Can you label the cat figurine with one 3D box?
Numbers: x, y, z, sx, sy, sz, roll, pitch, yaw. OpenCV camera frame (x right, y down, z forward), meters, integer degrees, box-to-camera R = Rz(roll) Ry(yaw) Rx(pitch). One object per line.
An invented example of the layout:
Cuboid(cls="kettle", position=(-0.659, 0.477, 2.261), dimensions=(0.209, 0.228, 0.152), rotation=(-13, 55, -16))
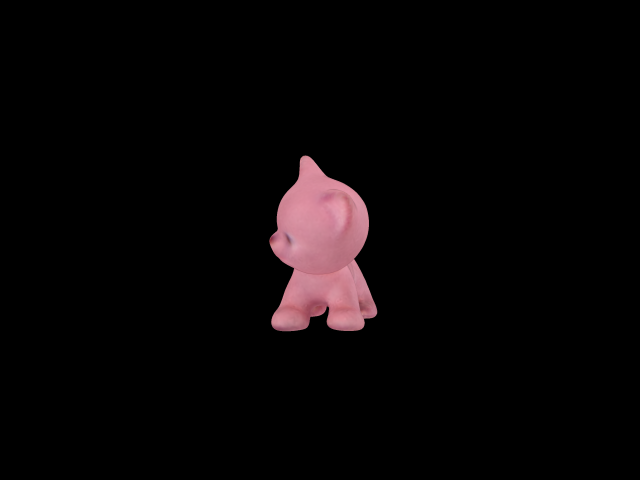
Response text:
Cuboid(cls="cat figurine", position=(0.004, 0.001, 0.400), dimensions=(0.067, 0.118, 0.128), rotation=(0, 0, 9))
